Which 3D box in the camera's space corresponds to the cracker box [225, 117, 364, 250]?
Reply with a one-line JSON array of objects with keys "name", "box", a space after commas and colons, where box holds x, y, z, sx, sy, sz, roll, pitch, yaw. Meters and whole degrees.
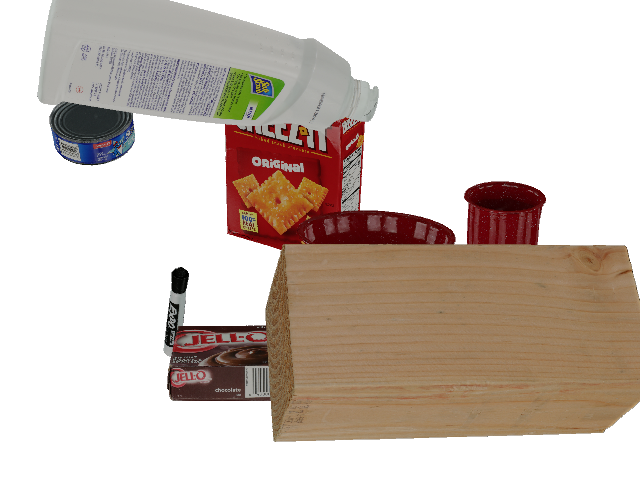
[{"name": "cracker box", "box": [-0.035, -0.089, 1.324, 0.164, 0.214, 0.072, 17, 35, 22]}]

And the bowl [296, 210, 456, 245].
[{"name": "bowl", "box": [0.056, 0.017, 1.087, 0.162, 0.055, 0.162, 1, 17, -1]}]

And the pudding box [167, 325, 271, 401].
[{"name": "pudding box", "box": [-0.075, 0.107, 0.942, 0.113, 0.039, 0.090, 2, 18, -3]}]

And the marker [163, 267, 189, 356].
[{"name": "marker", "box": [-0.158, 0.078, 1.173, 0.020, 0.121, 0.020, 8, 37, -6]}]

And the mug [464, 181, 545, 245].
[{"name": "mug", "box": [0.221, -0.018, 1.252, 0.093, 0.081, 0.117, 21, 33, 38]}]

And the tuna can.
[{"name": "tuna can", "box": [-0.237, -0.116, 1.112, 0.086, 0.034, 0.086, 1, 43, -1]}]

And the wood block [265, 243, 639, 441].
[{"name": "wood block", "box": [0.076, 0.061, 0.630, 0.206, 0.091, 0.090, 0, -29, -10]}]

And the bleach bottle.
[{"name": "bleach bottle", "box": [-0.081, -0.126, 0.812, 0.250, 0.068, 0.103, 11, -33, -13]}]
